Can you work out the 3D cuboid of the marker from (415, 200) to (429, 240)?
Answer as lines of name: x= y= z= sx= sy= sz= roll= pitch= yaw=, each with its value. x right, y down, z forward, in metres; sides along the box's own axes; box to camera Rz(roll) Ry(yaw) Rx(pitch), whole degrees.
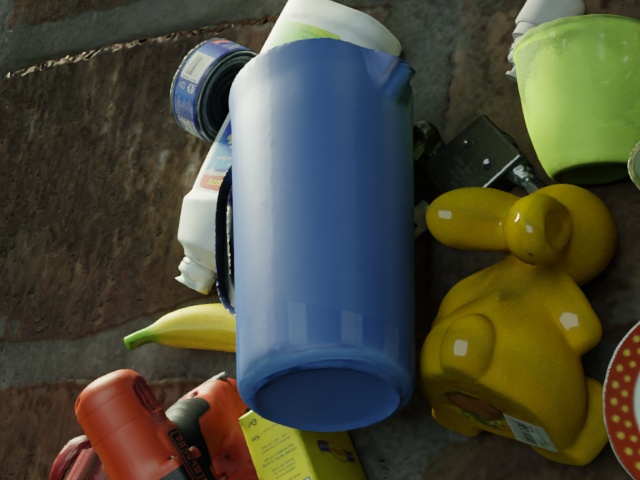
marker: x=0.039 y=0.017 z=0.797 sx=0.121 sy=0.020 sz=0.020 roll=-42 pitch=55 yaw=10

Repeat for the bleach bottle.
bleach bottle: x=-0.038 y=-0.069 z=0.855 sx=0.103 sy=0.068 sz=0.251 roll=28 pitch=89 yaw=37

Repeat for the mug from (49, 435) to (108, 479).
mug: x=-0.150 y=0.176 z=0.791 sx=0.093 sy=0.117 sz=0.081 roll=32 pitch=94 yaw=38

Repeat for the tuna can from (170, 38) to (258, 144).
tuna can: x=-0.081 y=-0.122 z=0.888 sx=0.034 sy=0.086 sz=0.086 roll=29 pitch=87 yaw=35

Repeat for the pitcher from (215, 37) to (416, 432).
pitcher: x=-0.005 y=0.001 z=0.708 sx=0.145 sy=0.149 sz=0.243 roll=0 pitch=55 yaw=-1

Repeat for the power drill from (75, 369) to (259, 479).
power drill: x=-0.069 y=0.162 z=0.693 sx=0.057 sy=0.187 sz=0.184 roll=-32 pitch=82 yaw=8

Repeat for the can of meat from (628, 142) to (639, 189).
can of meat: x=0.241 y=-0.015 z=0.645 sx=0.057 sy=0.083 sz=0.102 roll=-37 pitch=56 yaw=14

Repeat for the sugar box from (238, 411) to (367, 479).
sugar box: x=0.011 y=0.191 z=0.697 sx=0.048 sy=0.093 sz=0.176 roll=-36 pitch=57 yaw=13

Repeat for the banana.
banana: x=-0.050 y=0.080 z=0.804 sx=0.198 sy=0.037 sz=0.069 roll=6 pitch=41 yaw=28
